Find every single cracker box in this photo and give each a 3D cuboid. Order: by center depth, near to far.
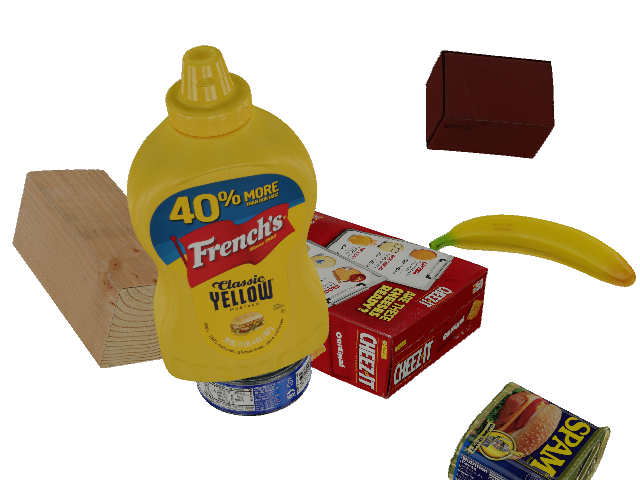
[{"bbox_3d":[0.020,0.052,0.987,0.214,0.072,0.163,19,31,33],"label":"cracker box"}]

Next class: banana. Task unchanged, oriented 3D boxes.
[{"bbox_3d":[0.210,0.007,1.039,0.198,0.037,0.069,9,47,23],"label":"banana"}]

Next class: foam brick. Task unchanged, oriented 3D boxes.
[{"bbox_3d":[0.115,-0.092,0.729,0.078,0.051,0.053,5,-21,-6],"label":"foam brick"}]

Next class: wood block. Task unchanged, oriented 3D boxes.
[{"bbox_3d":[-0.212,0.021,1.040,0.090,0.091,0.206,-5,36,-40],"label":"wood block"}]

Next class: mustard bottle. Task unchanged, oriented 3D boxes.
[{"bbox_3d":[-0.049,-0.013,0.552,0.096,0.192,0.058,-11,40,-8],"label":"mustard bottle"}]

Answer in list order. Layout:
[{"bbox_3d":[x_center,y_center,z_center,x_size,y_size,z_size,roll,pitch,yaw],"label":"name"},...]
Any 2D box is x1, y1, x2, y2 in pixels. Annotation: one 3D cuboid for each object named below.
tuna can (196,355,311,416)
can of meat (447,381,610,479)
[{"bbox_3d":[-0.049,0.087,0.772,0.086,0.034,0.086,-2,34,1],"label":"tuna can"},{"bbox_3d":[0.158,0.163,0.809,0.084,0.057,0.101,27,40,27],"label":"can of meat"}]
